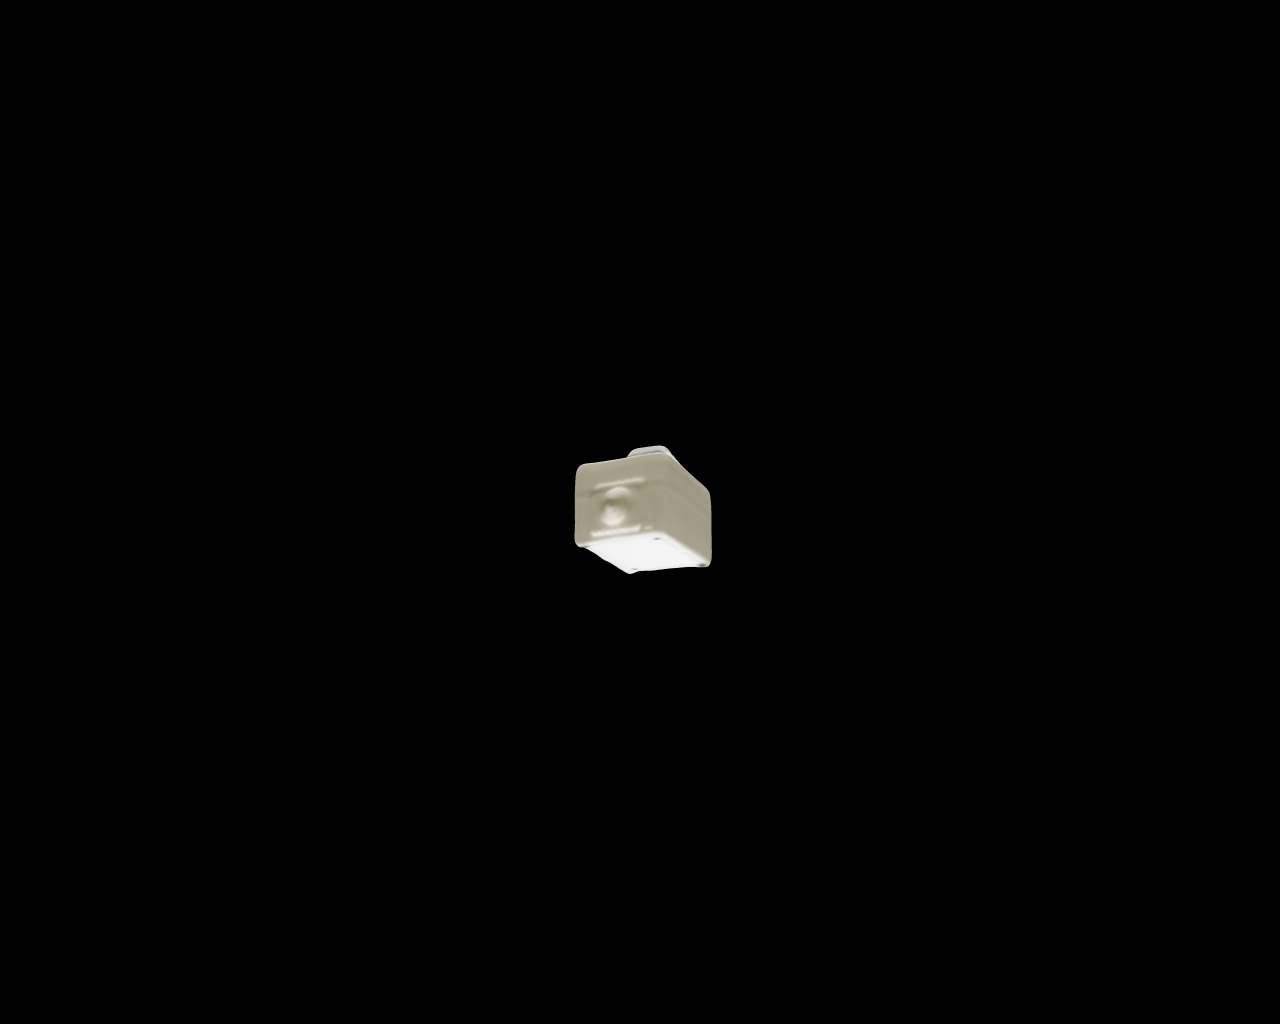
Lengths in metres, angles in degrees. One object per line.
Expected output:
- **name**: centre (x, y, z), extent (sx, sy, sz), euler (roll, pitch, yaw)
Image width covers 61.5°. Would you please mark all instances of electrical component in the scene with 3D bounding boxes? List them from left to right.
- **electrical component**: centre (0.001, -0.003, 0.650), extent (0.062, 0.061, 0.096), euler (-8, -20, 22)
